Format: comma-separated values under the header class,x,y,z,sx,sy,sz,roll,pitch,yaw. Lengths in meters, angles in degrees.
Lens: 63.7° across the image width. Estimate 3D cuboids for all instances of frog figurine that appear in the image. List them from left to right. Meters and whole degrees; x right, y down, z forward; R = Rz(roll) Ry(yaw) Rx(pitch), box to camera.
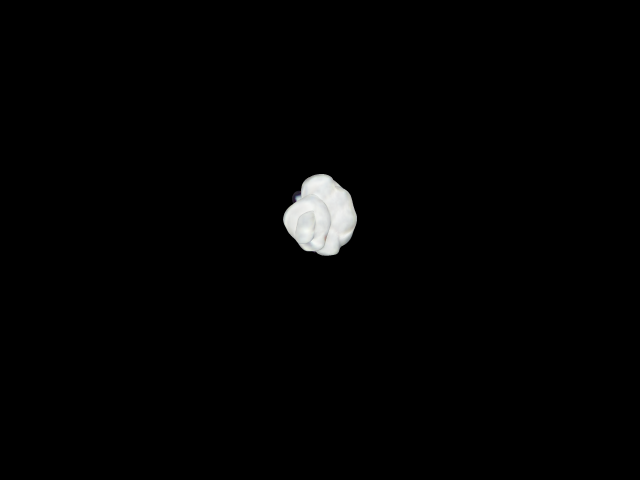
class,x,y,z,sx,sy,sz,roll,pitch,yaw
frog figurine,0.003,-0.043,0.850,0.123,0.138,0.159,0,-3,0
